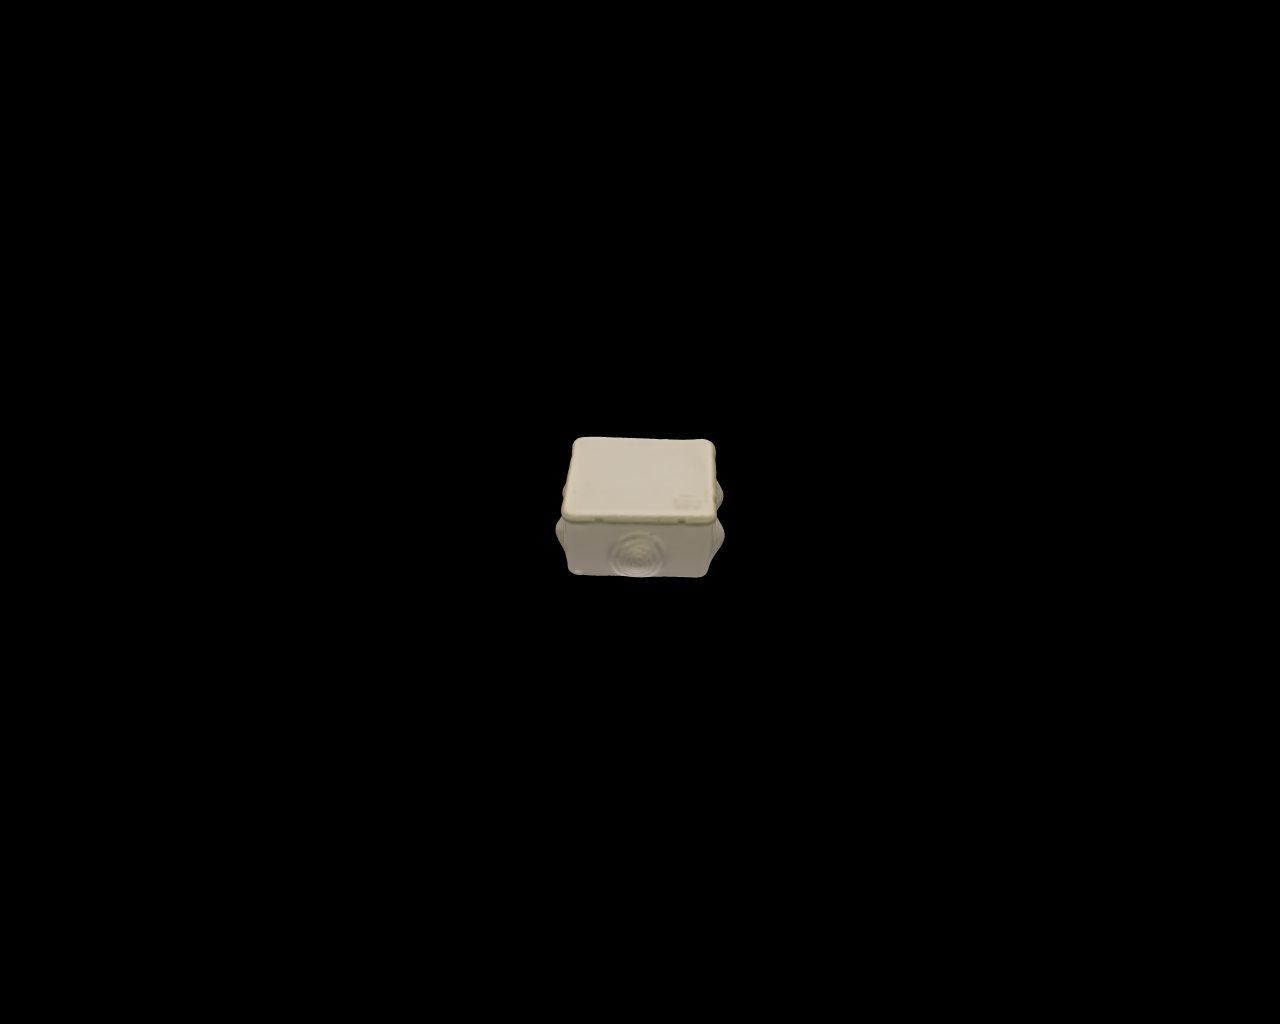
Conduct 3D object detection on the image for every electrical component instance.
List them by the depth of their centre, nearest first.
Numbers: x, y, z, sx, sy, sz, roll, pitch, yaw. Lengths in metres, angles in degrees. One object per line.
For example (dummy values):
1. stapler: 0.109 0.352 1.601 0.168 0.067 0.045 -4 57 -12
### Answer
1. electrical component: 0.001 -0.003 0.650 0.100 0.048 0.100 1 35 2
